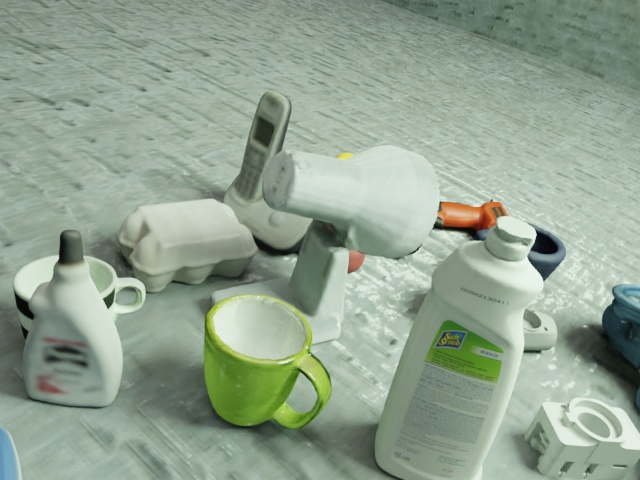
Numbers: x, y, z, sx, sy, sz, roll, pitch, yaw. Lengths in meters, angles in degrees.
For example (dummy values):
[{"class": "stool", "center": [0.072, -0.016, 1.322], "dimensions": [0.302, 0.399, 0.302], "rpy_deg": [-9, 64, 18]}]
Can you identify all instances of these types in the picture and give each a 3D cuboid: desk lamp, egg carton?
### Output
[{"class": "desk lamp", "center": [0.006, 0.002, 0.602], "dimensions": [0.204, 0.213, 0.117], "rpy_deg": [-9, 38, -32]}, {"class": "egg carton", "center": [-0.156, 0.004, 0.675], "dimensions": [0.151, 0.069, 0.107], "rpy_deg": [-11, 39, -33]}]

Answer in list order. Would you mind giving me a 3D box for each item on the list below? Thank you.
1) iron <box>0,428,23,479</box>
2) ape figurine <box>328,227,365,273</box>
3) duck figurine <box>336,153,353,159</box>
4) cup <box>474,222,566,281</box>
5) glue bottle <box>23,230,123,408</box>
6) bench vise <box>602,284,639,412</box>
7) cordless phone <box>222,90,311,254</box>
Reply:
[{"class": "iron", "center": [-0.237, 0.171, 0.313], "dimensions": [0.119, 0.141, 0.258], "rpy_deg": [9, 32, -8]}, {"class": "ape figurine", "center": [0.032, -0.009, 0.745], "dimensions": [0.078, 0.092, 0.076], "rpy_deg": [1, 34, -20]}, {"class": "duck figurine", "center": [0.031, -0.092, 0.879], "dimensions": [0.105, 0.086, 0.077], "rpy_deg": [-16, 42, -38]}, {"class": "cup", "center": [0.251, 0.033, 0.759], "dimensions": [0.118, 0.095, 0.091], "rpy_deg": [10, 32, -5]}, {"class": "glue bottle", "center": [-0.201, 0.064, 0.464], "dimensions": [0.078, 0.173, 0.037], "rpy_deg": [7, 32, -10]}, {"class": "bench vise", "center": [0.415, 0.084, 0.622], "dimensions": [0.122, 0.220, 0.207], "rpy_deg": [0, 34, -20]}, {"class": "cordless phone", "center": [-0.050, -0.089, 0.750], "dimensions": [0.147, 0.185, 0.094], "rpy_deg": [32, 37, 28]}]
